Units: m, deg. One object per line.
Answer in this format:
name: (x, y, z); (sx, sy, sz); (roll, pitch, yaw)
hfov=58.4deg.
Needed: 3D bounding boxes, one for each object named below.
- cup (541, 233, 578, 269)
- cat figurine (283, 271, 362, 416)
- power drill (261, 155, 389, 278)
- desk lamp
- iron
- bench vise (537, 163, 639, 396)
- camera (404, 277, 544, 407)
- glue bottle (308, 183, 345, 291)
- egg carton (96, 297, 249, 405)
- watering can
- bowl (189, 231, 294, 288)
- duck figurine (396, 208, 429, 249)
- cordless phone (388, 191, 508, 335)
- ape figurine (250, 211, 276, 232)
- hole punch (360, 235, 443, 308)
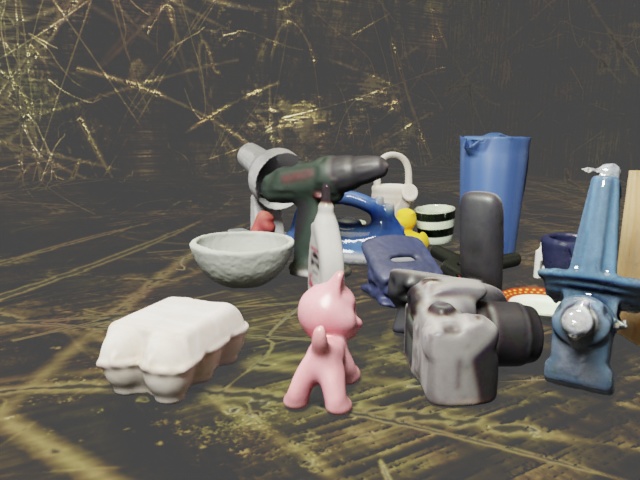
cup: (0.377, 0.044, 0.857); (0.091, 0.095, 0.118); (4, 12, 16)
cat figurine: (0.006, 0.090, 0.562); (0.067, 0.118, 0.128); (2, 12, 8)
power drill: (0.007, -0.042, 0.972); (0.228, 0.208, 0.076); (6, 13, 26)
desk lamp: (-0.119, -0.094, 1.202); (0.118, 0.213, 0.202); (-7, 14, -32)
iron: (0.060, -0.032, 1.091); (0.257, 0.141, 0.119); (4, 12, 15)
bench vise: (0.295, 0.035, 0.591); (0.121, 0.220, 0.208); (3, 12, 13)
camera: (0.162, 0.094, 0.592); (0.137, 0.101, 0.143); (0, 12, -2)
glue bottle: (0.008, 0.003, 0.843); (0.037, 0.173, 0.078); (-5, 13, -24)
egg carton: (-0.147, 0.107, 0.589); (0.107, 0.069, 0.151); (5, 13, 20)
watering can: (0.173, -0.105, 1.317); (0.101, 0.194, 0.172); (-9, 15, -38)
bowl: (-0.124, 0.035, 0.922); (0.167, 0.075, 0.167); (1, 12, 0)
duck figurine: (0.181, -0.022, 1.186); (0.078, 0.086, 0.104); (-9, 15, -37)
cordless phone: (0.157, 0.029, 0.697); (0.147, 0.185, 0.094); (8, 14, 31)
ape figurine: (-0.107, -0.010, 1.096); (0.076, 0.092, 0.078); (7, 13, 28)
hole punch: (0.123, 0.044, 0.854); (0.109, 0.091, 0.101); (-3, 12, -19)
